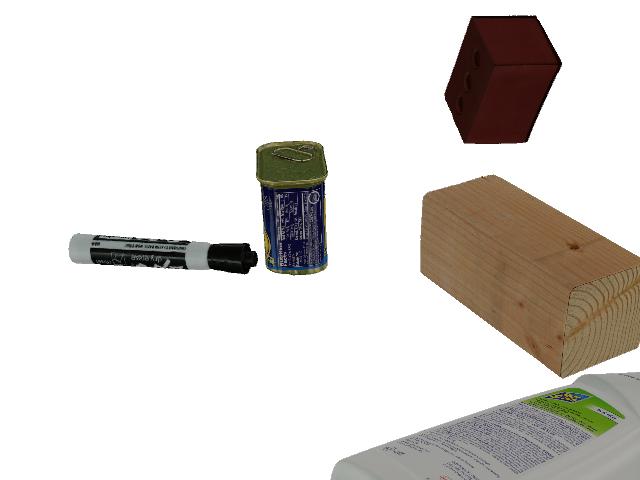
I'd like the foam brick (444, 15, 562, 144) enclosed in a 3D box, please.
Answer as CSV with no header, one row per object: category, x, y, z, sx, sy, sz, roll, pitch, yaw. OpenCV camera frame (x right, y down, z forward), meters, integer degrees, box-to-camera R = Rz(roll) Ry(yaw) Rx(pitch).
foam brick,0.126,-0.113,0.751,0.051,0.053,0.078,-5,-38,-16

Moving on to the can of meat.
can of meat,-0.023,-0.028,0.892,0.057,0.084,0.102,-3,23,-2

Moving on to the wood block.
wood block,0.186,0.025,0.968,0.090,0.090,0.206,-16,32,-26

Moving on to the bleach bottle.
bleach bottle,0.131,0.125,0.589,0.250,0.068,0.103,-13,23,-33

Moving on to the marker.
marker,-0.096,0.008,0.654,0.121,0.020,0.020,3,1,17
